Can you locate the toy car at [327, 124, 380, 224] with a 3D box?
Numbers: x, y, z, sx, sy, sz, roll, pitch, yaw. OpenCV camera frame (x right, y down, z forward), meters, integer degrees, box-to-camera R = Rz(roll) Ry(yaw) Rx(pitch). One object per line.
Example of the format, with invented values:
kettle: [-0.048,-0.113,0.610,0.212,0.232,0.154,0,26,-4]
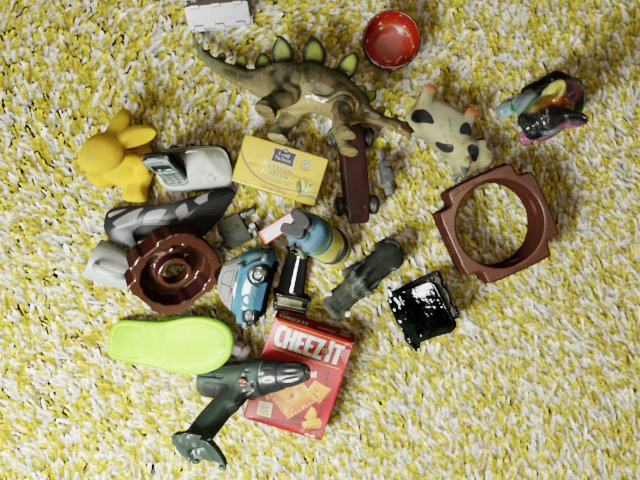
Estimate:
toy car: [0.066,-0.133,1.063,0.089,0.053,0.202,-6,91,-17]

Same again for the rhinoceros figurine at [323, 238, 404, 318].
rhinoceros figurine: [0.087,0.077,1.042,0.190,0.112,0.073,-41,94,-7]

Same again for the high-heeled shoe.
high-heeled shoe: [-0.302,-0.060,1.070,0.249,0.086,0.145,-34,60,-16]

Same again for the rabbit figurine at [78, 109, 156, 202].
rabbit figurine: [-0.371,-0.154,0.996,0.122,0.173,0.162,36,95,10]

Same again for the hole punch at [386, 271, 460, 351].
hole punch: [0.208,0.132,1.066,0.116,0.092,0.142,-25,95,29]

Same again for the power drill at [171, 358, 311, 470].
power drill: [-0.148,0.288,0.939,0.232,0.207,0.085,-6,126,31]

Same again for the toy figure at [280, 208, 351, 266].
toy figure: [-0.005,0.000,1.010,0.082,0.180,0.089,-35,66,11]

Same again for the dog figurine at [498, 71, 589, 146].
dog figurine: [0.433,-0.247,0.981,0.191,0.219,0.108,-32,95,1]

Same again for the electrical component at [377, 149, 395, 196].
electrical component: [0.130,-0.134,1.058,0.021,0.063,0.094,-11,91,0]

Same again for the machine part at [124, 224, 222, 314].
machine part: [-0.279,0.054,1.022,0.179,0.056,0.179,-17,128,-23]

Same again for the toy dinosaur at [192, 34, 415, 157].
toy dinosaur: [-0.045,-0.283,1.012,0.472,0.105,0.198,18,66,3]

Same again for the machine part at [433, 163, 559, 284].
machine part: [0.339,-0.032,1.053,0.201,0.087,0.201,-25,91,2]

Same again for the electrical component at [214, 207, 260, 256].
electrical component: [-0.165,-0.013,1.068,0.102,0.045,0.078,-22,93,0]

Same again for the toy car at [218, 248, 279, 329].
toy car: [-0.146,0.084,1.047,0.103,0.109,0.161,17,100,6]

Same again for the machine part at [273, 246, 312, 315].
machine part: [-0.053,0.082,1.072,0.084,0.039,0.138,9,105,8]

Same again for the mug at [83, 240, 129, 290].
mug: [-0.392,0.056,1.043,0.107,0.110,0.080,23,87,-15]

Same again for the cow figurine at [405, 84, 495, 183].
cow figurine: [0.254,-0.199,1.048,0.195,0.085,0.127,30,85,-4]

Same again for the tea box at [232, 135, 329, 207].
tea box: [-0.076,-0.134,1.054,0.170,0.068,0.098,16,92,0]

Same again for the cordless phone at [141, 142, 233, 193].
cordless phone: [-0.243,-0.144,0.995,0.147,0.184,0.088,-4,87,0]
